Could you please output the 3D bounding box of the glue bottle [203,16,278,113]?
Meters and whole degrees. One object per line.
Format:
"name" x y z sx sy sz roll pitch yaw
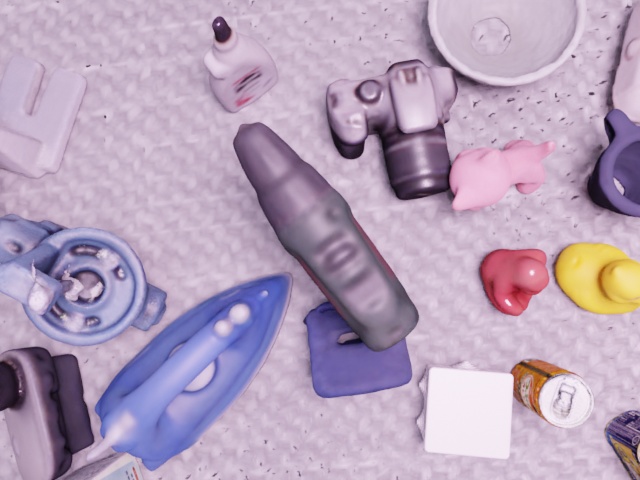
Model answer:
"glue bottle" -0.089 -0.189 0.600 0.078 0.173 0.037 -40 84 -1

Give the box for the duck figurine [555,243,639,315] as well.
"duck figurine" 0.310 0.040 0.608 0.104 0.086 0.077 27 87 5

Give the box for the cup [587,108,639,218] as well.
"cup" 0.321 -0.076 0.612 0.091 0.095 0.118 -24 85 1

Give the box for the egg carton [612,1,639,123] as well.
"egg carton" 0.385 -0.195 0.631 0.107 0.069 0.150 13 86 4

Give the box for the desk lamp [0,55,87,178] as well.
"desk lamp" -0.363 -0.122 0.587 0.118 0.213 0.203 17 86 4

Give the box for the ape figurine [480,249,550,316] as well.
"ape figurine" 0.214 0.039 0.609 0.078 0.092 0.076 -43 85 -1

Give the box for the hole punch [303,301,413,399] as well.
"hole punch" 0.037 0.112 0.612 0.108 0.091 0.101 -10 85 2

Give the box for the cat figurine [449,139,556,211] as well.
"cat figurine" 0.187 -0.073 0.606 0.128 0.118 0.067 -22 85 1

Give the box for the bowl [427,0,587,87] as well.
"bowl" 0.201 -0.242 0.641 0.167 0.075 0.167 0 85 3

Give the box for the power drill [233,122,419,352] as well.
"power drill" 0.005 0.002 0.563 0.075 0.208 0.229 -38 85 -1

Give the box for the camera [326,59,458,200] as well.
"camera" 0.085 -0.114 0.623 0.143 0.101 0.137 -11 85 2

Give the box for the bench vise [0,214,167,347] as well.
"bench vise" -0.276 0.039 0.567 0.207 0.220 0.121 11 86 4

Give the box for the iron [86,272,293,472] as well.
"iron" -0.128 0.125 0.593 0.118 0.141 0.258 44 89 5

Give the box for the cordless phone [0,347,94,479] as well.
"cordless phone" -0.317 0.186 0.575 0.094 0.185 0.147 -19 85 1
